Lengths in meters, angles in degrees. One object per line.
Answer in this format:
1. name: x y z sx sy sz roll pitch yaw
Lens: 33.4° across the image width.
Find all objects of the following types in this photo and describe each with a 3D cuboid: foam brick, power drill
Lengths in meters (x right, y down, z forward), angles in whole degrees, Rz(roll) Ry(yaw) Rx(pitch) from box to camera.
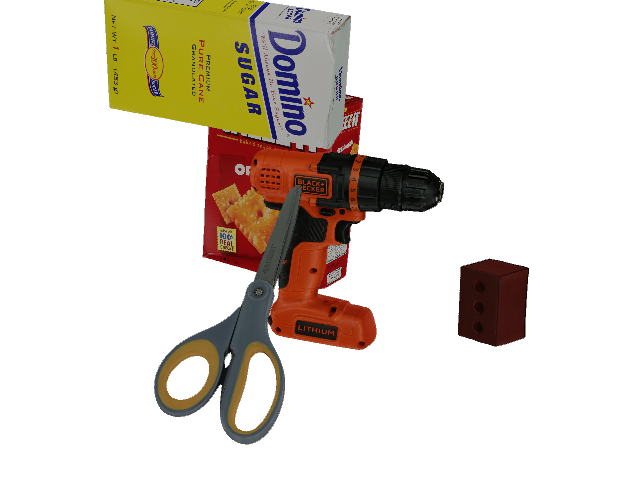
1. foam brick: 0.179 0.064 1.106 0.051 0.078 0.053 -14 20 -42
2. power drill: 0.021 0.007 1.020 0.185 0.188 0.057 9 20 17

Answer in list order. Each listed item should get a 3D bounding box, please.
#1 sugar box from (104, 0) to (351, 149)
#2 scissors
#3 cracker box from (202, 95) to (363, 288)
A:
1. sugar box: -0.069 -0.129 0.783 0.176 0.093 0.048 13 33 15
2. scissors: -0.062 0.046 0.737 0.096 0.201 0.016 -3 -34 4
3. cracker box: -0.047 -0.067 1.207 0.164 0.214 0.072 15 23 26
